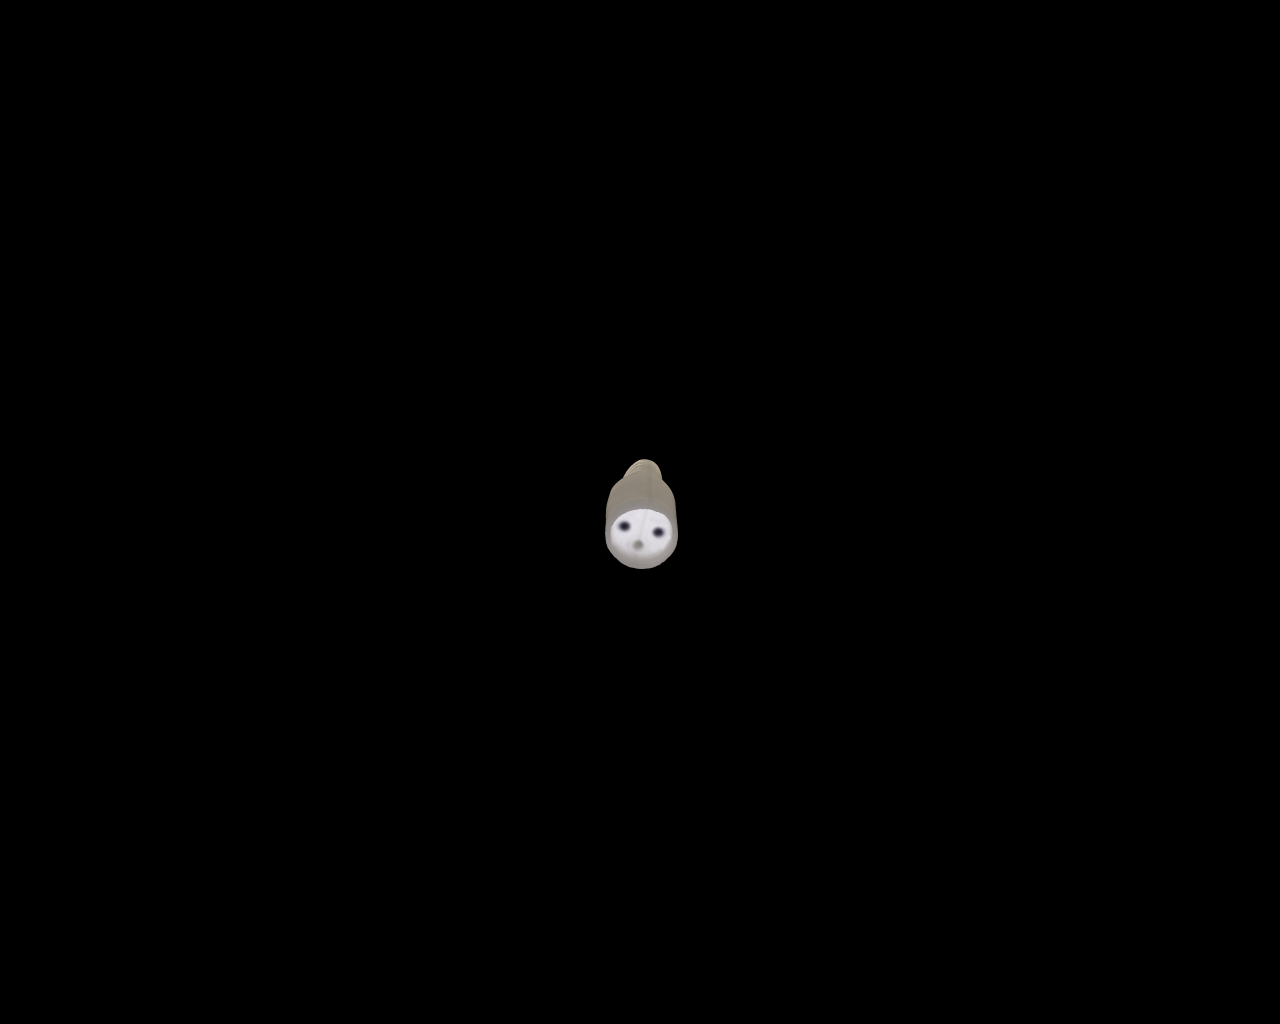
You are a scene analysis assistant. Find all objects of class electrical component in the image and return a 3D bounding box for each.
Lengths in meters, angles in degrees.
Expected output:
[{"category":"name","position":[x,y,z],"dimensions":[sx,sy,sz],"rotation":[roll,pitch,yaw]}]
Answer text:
[{"category":"electrical component","position":[0.001,-0.003,0.650],"dimensions":[0.043,0.043,0.081],"rotation":[0,27,0]}]
